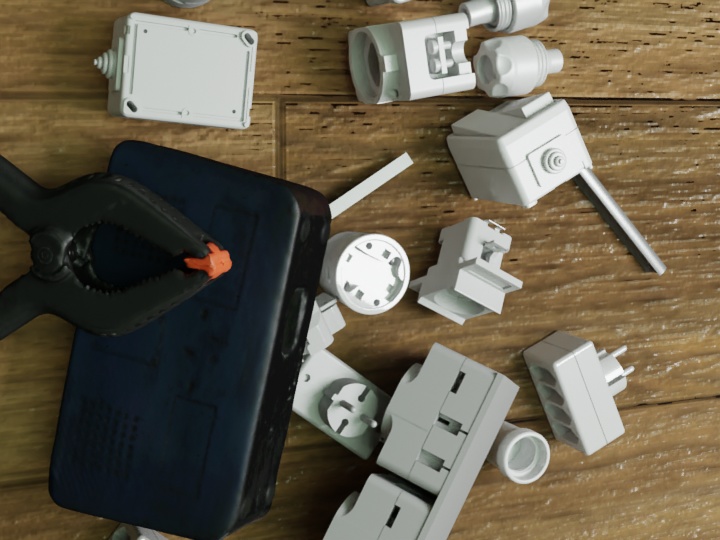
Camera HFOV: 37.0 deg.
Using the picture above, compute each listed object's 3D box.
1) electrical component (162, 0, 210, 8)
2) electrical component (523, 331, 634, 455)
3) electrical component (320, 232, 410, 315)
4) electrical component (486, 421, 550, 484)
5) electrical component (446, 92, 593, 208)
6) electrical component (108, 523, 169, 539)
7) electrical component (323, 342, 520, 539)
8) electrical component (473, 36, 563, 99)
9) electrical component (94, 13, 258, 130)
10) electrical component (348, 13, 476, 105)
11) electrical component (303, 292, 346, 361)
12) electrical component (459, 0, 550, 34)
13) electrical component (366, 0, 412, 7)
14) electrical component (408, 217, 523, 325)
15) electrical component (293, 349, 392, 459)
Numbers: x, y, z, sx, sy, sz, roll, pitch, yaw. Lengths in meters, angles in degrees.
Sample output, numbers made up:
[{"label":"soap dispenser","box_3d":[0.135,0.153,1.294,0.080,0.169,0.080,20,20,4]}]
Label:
[{"label":"electrical component","box_3d":[-0.105,-0.195,0.677,0.055,0.047,0.055,-4,99,-23]},{"label":"electrical component","box_3d":[0.182,0.086,0.840,0.076,0.047,0.083,-28,107,-16]},{"label":"electrical component","box_3d":[0.000,0.000,0.750,0.055,0.047,0.055,-3,99,-23]},{"label":"electrical component","box_3d":[0.116,0.137,0.820,0.040,0.046,0.040,-3,99,-23]},{"label":"electrical component","box_3d":[0.113,-0.087,0.759,0.062,0.096,0.061,-32,108,-16]},{"label":"electrical component","box_3d":[-0.148,0.223,0.719,0.076,0.047,0.083,41,81,-22]},{"label":"electrical component","box_3d":[0.039,0.148,0.749,0.060,0.105,0.186,25,86,17]},{"label":"electrical component","box_3d":[0.117,-0.149,0.781,0.062,0.043,0.043,-11,102,-23]},{"label":"electrical component","box_3d":[-0.119,-0.124,0.673,0.096,0.061,0.061,3,96,-23]},{"label":"electrical component","box_3d":[0.029,-0.140,0.719,0.056,0.089,0.050,-13,103,-21]},{"label":"electrical component","box_3d":[-0.056,0.030,0.725,0.078,0.058,0.057,-31,111,-16]},{"label":"electrical component","box_3d":[0.101,-0.190,0.768,0.062,0.043,0.043,-21,105,-18]},{"label":"electrical component","box_3d":[0.047,-0.246,0.729,0.109,0.056,0.108,-22,106,-19]},{"label":"electrical component","box_3d":[0.078,-0.001,0.772,0.042,0.081,0.063,29,63,-24]},{"label":"electrical component","box_3d":[-0.012,0.092,0.743,0.083,0.076,0.047,38,82,-23]}]
